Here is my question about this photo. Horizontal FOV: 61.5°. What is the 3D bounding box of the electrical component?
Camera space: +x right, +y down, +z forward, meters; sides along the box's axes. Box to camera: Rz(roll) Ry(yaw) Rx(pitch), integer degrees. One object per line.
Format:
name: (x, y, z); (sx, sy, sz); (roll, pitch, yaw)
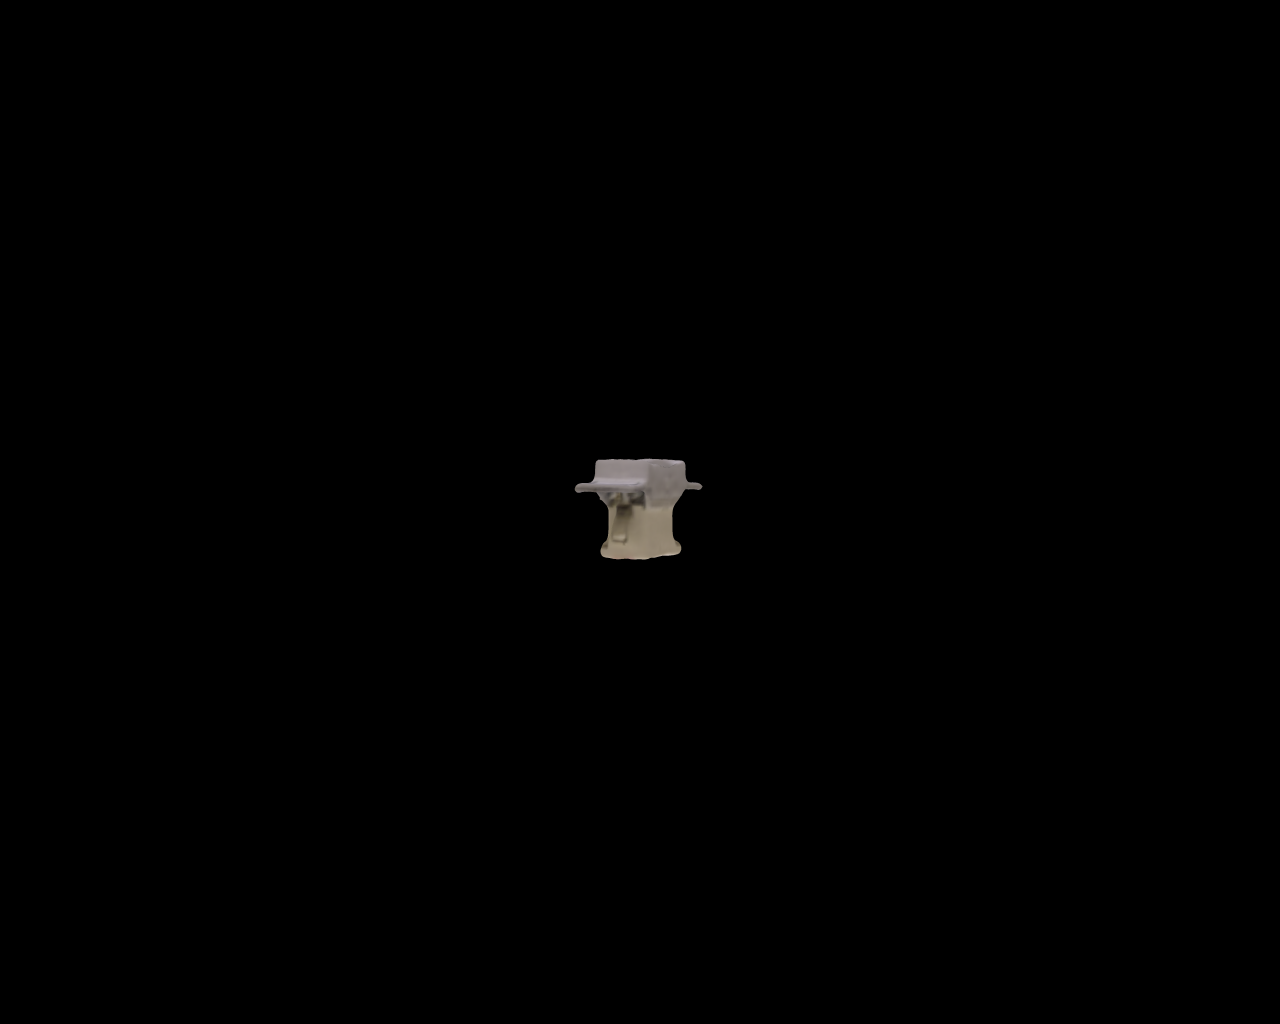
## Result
electrical component: (0.001, -0.003, 0.650); (0.042, 0.063, 0.081); (2, 3, 36)
